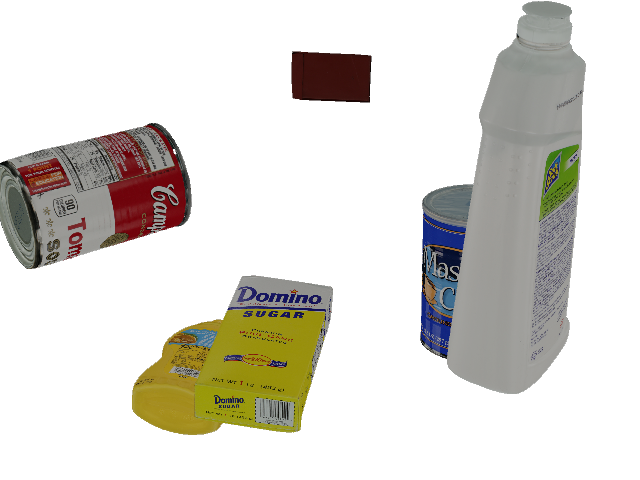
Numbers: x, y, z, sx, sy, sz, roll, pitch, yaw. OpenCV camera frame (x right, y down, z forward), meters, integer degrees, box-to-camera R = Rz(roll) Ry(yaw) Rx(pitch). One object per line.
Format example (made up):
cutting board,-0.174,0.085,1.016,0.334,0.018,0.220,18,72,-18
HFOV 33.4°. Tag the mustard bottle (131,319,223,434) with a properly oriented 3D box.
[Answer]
mustard bottle,-0.129,0.136,1.159,0.096,0.058,0.191,10,24,8

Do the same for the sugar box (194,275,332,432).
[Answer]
sugar box,-0.048,0.097,0.969,0.093,0.048,0.176,8,34,6

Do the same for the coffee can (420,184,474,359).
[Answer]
coffee can,0.145,0.029,0.998,0.103,0.140,0.103,-1,21,0

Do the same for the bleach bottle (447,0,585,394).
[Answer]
bleach bottle,0.131,-0.029,0.678,0.068,0.251,0.102,18,35,26

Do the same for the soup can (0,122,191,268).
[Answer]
soup can,-0.140,-0.028,0.654,0.102,0.068,0.069,-19,9,-30

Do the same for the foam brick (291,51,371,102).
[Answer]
foam brick,0.011,-0.177,1.155,0.078,0.051,0.053,0,11,-14
